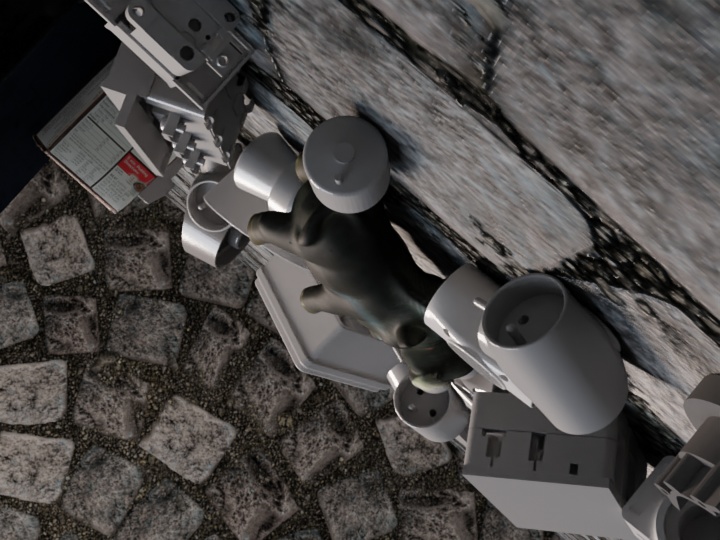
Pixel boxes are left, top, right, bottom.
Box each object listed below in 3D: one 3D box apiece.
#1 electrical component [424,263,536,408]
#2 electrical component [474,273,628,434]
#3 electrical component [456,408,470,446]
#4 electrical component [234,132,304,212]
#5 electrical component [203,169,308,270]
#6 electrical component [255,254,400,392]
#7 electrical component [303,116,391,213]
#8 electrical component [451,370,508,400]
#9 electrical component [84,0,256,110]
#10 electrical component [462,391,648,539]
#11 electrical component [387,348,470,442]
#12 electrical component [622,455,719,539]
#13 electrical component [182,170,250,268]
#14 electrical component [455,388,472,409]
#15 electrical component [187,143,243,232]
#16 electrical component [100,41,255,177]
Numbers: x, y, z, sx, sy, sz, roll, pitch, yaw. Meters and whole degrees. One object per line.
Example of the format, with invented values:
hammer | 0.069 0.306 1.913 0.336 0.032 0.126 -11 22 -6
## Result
electrical component | 0.082 0.041 0.611 0.077 0.044 0.079 38 174 21
electrical component | 0.085 0.035 0.531 0.079 0.044 0.077 34 167 51
electrical component | 0.080 0.102 0.969 0.089 0.061 0.150 35 171 46
electrical component | -0.048 -0.058 0.706 0.055 0.045 0.045 38 173 23
electrical component | -0.062 -0.042 0.808 0.099 0.064 0.099 40 173 6
electrical component | -0.018 0.037 0.890 0.109 0.056 0.108 22 -151 -47
electrical component | -0.005 -0.047 0.533 0.040 0.040 0.078 40 174 11
electrical component | 0.084 0.065 0.762 0.079 0.044 0.077 43 174 -19
electrical component | -0.091 -0.123 0.530 0.081 0.042 0.064 42 170 -18
electrical component | 0.132 0.126 0.703 0.089 0.061 0.150 1 156 23
electrical component | 0.046 0.090 0.821 0.079 0.043 0.077 59 -176 21
electrical component | 0.208 0.159 0.643 0.089 0.050 0.055 37 173 33
electrical component | -0.126 -0.054 0.990 0.064 0.099 0.099 34 173 8
electrical component | 0.111 0.099 0.848 0.077 0.043 0.079 39 173 20
electrical component | -0.111 -0.080 0.881 0.077 0.043 0.079 -52 -46 -65
electrical component | -0.104 -0.101 0.638 0.063 0.078 0.121 19 173 2
